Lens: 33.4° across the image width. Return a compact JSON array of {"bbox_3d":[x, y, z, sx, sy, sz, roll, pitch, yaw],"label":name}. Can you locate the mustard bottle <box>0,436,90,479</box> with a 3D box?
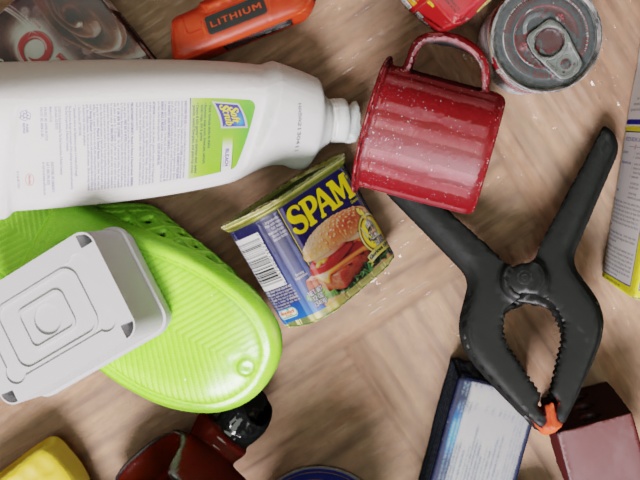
[{"bbox_3d":[-0.173,0.245,0.783,0.096,0.058,0.191,-37,94,9],"label":"mustard bottle"}]

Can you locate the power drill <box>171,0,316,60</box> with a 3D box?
[{"bbox_3d":[-0.095,-0.218,0.723,0.184,0.057,0.187,-19,96,6],"label":"power drill"}]

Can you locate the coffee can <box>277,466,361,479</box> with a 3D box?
[{"bbox_3d":[-0.003,0.226,0.730,0.103,0.140,0.103,0,97,3],"label":"coffee can"}]

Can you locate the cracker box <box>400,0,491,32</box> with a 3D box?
[{"bbox_3d":[0.136,-0.222,0.657,0.214,0.164,0.072,-40,96,7],"label":"cracker box"}]

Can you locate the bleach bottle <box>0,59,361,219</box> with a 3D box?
[{"bbox_3d":[-0.097,-0.070,0.715,0.250,0.068,0.103,-3,123,-14],"label":"bleach bottle"}]

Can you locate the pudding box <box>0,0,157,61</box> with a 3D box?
[{"bbox_3d":[-0.171,-0.125,0.747,0.090,0.039,0.113,-38,94,7],"label":"pudding box"}]

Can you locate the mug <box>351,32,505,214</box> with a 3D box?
[{"bbox_3d":[0.074,-0.076,0.692,0.081,0.093,0.117,16,108,7],"label":"mug"}]

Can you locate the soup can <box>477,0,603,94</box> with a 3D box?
[{"bbox_3d":[0.140,-0.130,0.699,0.068,0.102,0.068,0,97,3],"label":"soup can"}]

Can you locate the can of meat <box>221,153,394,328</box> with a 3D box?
[{"bbox_3d":[-0.005,0.001,0.726,0.058,0.101,0.084,-22,100,45],"label":"can of meat"}]

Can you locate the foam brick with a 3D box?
[{"bbox_3d":[0.189,0.139,0.742,0.053,0.078,0.051,-15,98,4],"label":"foam brick"}]

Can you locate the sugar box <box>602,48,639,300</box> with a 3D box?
[{"bbox_3d":[0.230,-0.051,0.709,0.048,0.093,0.176,10,98,0],"label":"sugar box"}]

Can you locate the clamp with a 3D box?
[{"bbox_3d":[0.126,0.026,0.724,0.164,0.036,0.210,-3,74,7],"label":"clamp"}]
